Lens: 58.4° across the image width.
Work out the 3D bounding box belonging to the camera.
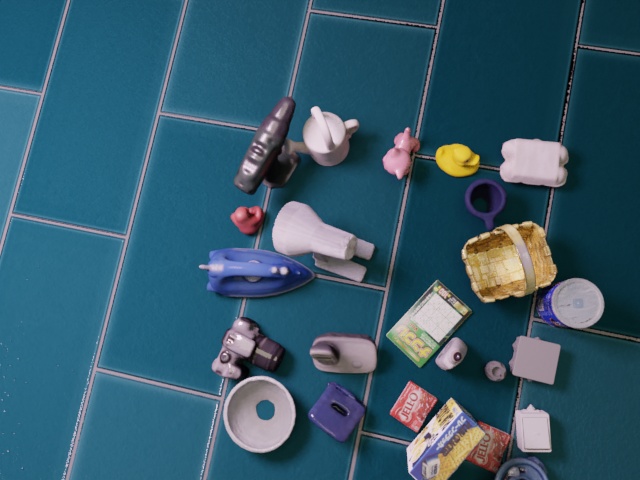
[{"bbox_3d":[-0.161,0.265,1.321,0.136,0.101,0.143,24,85,10],"label":"camera"}]

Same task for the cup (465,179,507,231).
[{"bbox_3d":[0.375,-0.073,1.307,0.091,0.095,0.118,-9,81,6],"label":"cup"}]

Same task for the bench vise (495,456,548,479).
[{"bbox_3d":[0.390,0.537,1.155,0.121,0.220,0.207,39,88,11],"label":"bench vise"}]

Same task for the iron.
[{"bbox_3d":[-0.147,0.072,1.327,0.258,0.141,0.119,1,82,7],"label":"iron"}]

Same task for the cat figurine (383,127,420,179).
[{"bbox_3d":[0.187,-0.201,1.337,0.067,0.118,0.128,20,85,10],"label":"cat figurine"}]

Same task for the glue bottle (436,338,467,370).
[{"bbox_3d":[0.288,0.249,1.232,0.037,0.173,0.078,41,89,11],"label":"glue bottle"}]

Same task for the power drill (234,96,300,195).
[{"bbox_3d":[-0.111,-0.202,1.327,0.075,0.208,0.230,30,86,10],"label":"power drill"}]

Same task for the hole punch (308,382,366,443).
[{"bbox_3d":[0.039,0.384,1.285,0.108,0.091,0.101,34,87,10],"label":"hole punch"}]

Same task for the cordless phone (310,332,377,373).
[{"bbox_3d":[0.050,0.251,1.255,0.147,0.185,0.094,-2,82,7],"label":"cordless phone"}]

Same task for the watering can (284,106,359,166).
[{"bbox_3d":[0.005,-0.239,1.326,0.173,0.194,0.101,-43,79,0],"label":"watering can"}]

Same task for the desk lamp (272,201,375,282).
[{"bbox_3d":[0.012,0.005,1.280,0.203,0.213,0.118,19,85,9],"label":"desk lamp"}]

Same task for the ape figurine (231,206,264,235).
[{"bbox_3d":[-0.178,-0.054,1.373,0.077,0.092,0.076,8,83,8],"label":"ape figurine"}]

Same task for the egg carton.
[{"bbox_3d":[0.493,-0.178,1.321,0.150,0.069,0.107,6,83,8],"label":"egg carton"}]

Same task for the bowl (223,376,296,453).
[{"bbox_3d":[-0.132,0.394,1.313,0.167,0.075,0.167,-1,82,7],"label":"bowl"}]

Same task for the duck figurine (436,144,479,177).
[{"bbox_3d":[0.323,-0.194,1.335,0.104,0.086,0.077,20,85,9],"label":"duck figurine"}]
